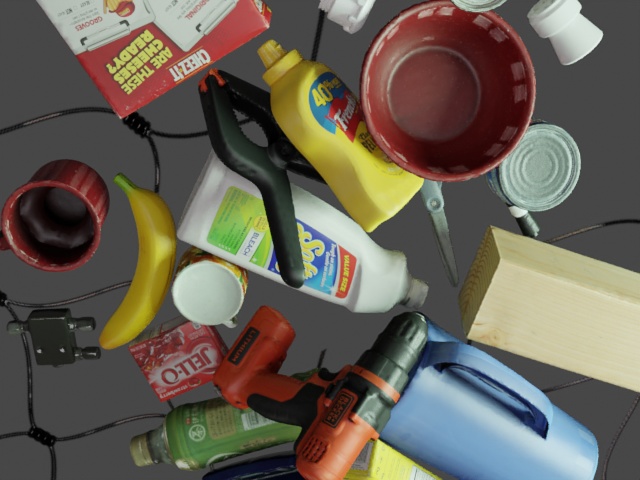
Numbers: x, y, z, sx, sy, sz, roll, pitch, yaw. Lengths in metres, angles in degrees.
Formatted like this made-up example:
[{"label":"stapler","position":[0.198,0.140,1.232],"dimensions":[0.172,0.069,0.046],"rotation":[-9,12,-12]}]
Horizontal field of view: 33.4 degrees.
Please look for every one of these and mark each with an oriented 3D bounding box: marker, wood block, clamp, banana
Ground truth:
[{"label":"marker","position":[0.180,-0.052,1.035],"dimensions":[0.020,0.020,0.121],"rotation":[-29,110,13]},{"label":"wood block","position":[0.251,0.070,1.049],"dimensions":[0.206,0.090,0.091],"rotation":[17,113,-6]},{"label":"clamp","position":[-0.041,-0.066,0.981],"dimensions":[0.210,0.164,0.036],"rotation":[44,141,-8]},{"label":"banana","position":[-0.180,0.029,1.075],"dimensions":[0.070,0.037,0.198],"rotation":[17,113,16]}]

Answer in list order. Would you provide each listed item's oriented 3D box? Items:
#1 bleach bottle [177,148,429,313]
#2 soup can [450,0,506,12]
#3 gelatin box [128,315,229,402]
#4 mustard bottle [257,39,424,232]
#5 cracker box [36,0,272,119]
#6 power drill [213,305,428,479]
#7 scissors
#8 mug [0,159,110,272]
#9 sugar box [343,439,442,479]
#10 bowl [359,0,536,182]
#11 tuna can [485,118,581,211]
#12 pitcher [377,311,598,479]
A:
[{"label":"bleach bottle","position":[-0.007,0.001,1.042],"dimensions":[0.250,0.068,0.103],"rotation":[23,113,-11]},{"label":"soup can","position":[0.131,-0.237,0.909],"dimensions":[0.068,0.102,0.068],"rotation":[1,114,1]},{"label":"gelatin box","position":[-0.144,0.120,1.114],"dimensions":[0.089,0.030,0.073],"rotation":[-23,111,12]},{"label":"mustard bottle","position":[0.010,-0.103,0.972],"dimensions":[0.191,0.096,0.058],"rotation":[50,128,-4]},{"label":"cracker box","position":[-0.167,-0.241,0.934],"dimensions":[0.164,0.072,0.213],"rotation":[-29,111,14]},{"label":"power drill","position":[-0.003,0.127,1.028],"dimensions":[0.184,0.188,0.057],"rotation":[-54,133,-15]},{"label":"scissors","position":[0.124,-0.053,1.038],"dimensions":[0.096,0.016,0.201],"rotation":[-29,110,13]},{"label":"mug","position":[-0.259,-0.023,1.026],"dimensions":[0.117,0.081,0.093],"rotation":[-26,111,12]},{"label":"sugar box","position":[0.070,0.251,1.103],"dimensions":[0.094,0.048,0.176],"rotation":[-3,152,41]},{"label":"bowl","position":[0.110,-0.133,0.965],"dimensions":[0.162,0.055,0.162],"rotation":[-1,94,-8]},{"label":"tuna can","position":[0.200,-0.071,1.005],"dimensions":[0.086,0.034,0.086],"rotation":[-3,104,-13]},{"label":"pitcher","position":[0.164,0.182,1.076],"dimensions":[0.242,0.149,0.145],"rotation":[31,100,-15]}]
